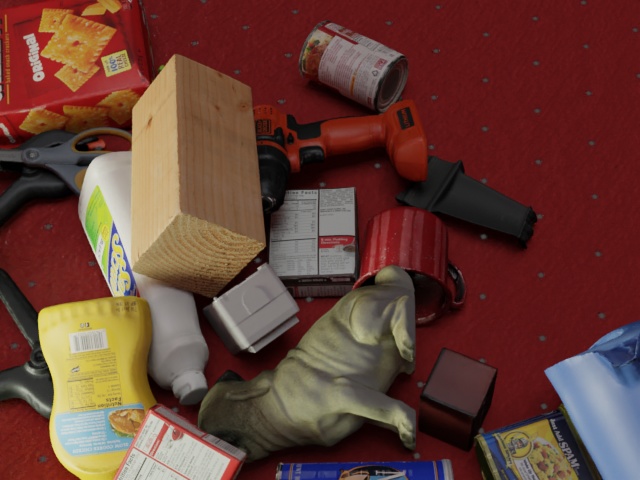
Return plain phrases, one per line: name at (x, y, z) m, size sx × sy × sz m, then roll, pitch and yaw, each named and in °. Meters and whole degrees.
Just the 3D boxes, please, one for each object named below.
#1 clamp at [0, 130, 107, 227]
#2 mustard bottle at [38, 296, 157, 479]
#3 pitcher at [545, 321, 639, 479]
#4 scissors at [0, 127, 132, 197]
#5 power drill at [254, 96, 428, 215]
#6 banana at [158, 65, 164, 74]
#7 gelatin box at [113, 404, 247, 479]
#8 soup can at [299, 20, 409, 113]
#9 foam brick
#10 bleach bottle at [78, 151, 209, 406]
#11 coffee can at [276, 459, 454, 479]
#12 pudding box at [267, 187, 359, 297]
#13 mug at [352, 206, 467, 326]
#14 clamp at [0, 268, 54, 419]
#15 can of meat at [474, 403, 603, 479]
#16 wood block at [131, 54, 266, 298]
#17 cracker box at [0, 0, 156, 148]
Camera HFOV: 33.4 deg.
clamp at (-0.313, -0.078, 1.125) m, size 0.171 × 0.039 × 0.120 m, roll -27°, pitch 75°, yaw -19°
mustard bottle at (-0.187, 0.148, 0.929) m, size 0.096 × 0.058 × 0.191 m, roll -8°, pitch 83°, yaw 4°
pitcher at (0.289, 0.181, 0.841) m, size 0.149 × 0.145 × 0.243 m, roll -16°, pitch 76°, yaw -30°
scissors at (-0.284, -0.069, 1.095) m, size 0.201 × 0.016 × 0.096 m, roll -12°, pitch 72°, yaw -15°
power drill at (0.011, -0.087, 1.071) m, size 0.187 × 0.057 × 0.184 m, roll -3°, pitch 34°, yaw -1°
banana at (-0.137, -0.092, 1.119) m, size 0.069 × 0.037 × 0.198 m, roll 5°, pitch 60°, yaw -20°
gelatin box at (-0.116, 0.188, 0.876) m, size 0.089 × 0.030 × 0.073 m, roll 28°, pitch 95°, yaw 8°
soup can at (0.037, -0.188, 1.160) m, size 0.102 × 0.068 × 0.068 m, roll 29°, pitch 63°, yaw 20°
foam brick at (0.119, 0.140, 0.930) m, size 0.051 × 0.078 × 0.053 m, roll 21°, pitch 62°, yaw 16°
bleach bottle at (-0.158, 0.039, 1.002) m, size 0.067 × 0.103 × 0.251 m, roll -6°, pitch 52°, yaw -31°
coffee can at (0.037, 0.230, 0.859) m, size 0.140 × 0.103 × 0.103 m, roll -2°, pitch 56°, yaw 3°
pudding box at (-0.007, 0.001, 1.054) m, size 0.090 × 0.039 × 0.113 m, roll -2°, pitch 53°, yaw 4°
mug at (0.090, 0.027, 1.008) m, size 0.117 × 0.093 × 0.081 m, roll 22°, pitch 50°, yaw -18°
clamp at (-0.259, 0.107, 1.001) m, size 0.210 × 0.036 × 0.164 m, roll 8°, pitch 58°, yaw 7°
can of meat at (0.185, 0.199, 0.898) m, size 0.084 × 0.057 × 0.102 m, roll -17°, pitch 57°, yaw -5°
wood block at (-0.117, -0.063, 0.995) m, size 0.090 × 0.091 × 0.206 m, roll 21°, pitch 42°, yaw -30°
cracker box at (-0.293, -0.191, 1.183) m, size 0.213 × 0.072 × 0.164 m, roll -11°, pitch 56°, yaw -3°
